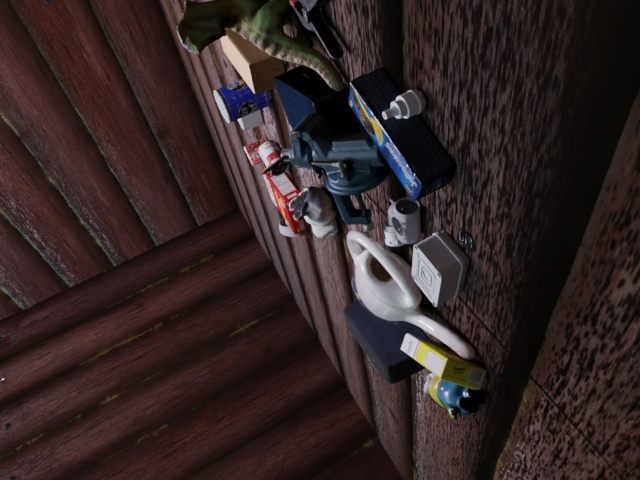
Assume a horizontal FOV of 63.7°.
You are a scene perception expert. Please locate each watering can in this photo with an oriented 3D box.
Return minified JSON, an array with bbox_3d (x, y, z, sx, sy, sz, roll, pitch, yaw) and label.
[{"bbox_3d":[0.169,0.125,1.083,0.351,0.105,0.220,50,165,16],"label":"watering can"}]

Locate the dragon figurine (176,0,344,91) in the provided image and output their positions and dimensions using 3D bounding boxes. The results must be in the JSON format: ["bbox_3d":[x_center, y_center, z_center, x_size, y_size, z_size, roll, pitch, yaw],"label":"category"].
[{"bbox_3d":[-0.146,-0.398,0.978,0.417,0.244,0.119,59,162,26],"label":"dragon figurine"}]

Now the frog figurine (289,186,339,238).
[{"bbox_3d":[0.004,-0.072,1.431,0.158,0.123,0.138,29,176,-28],"label":"frog figurine"}]
